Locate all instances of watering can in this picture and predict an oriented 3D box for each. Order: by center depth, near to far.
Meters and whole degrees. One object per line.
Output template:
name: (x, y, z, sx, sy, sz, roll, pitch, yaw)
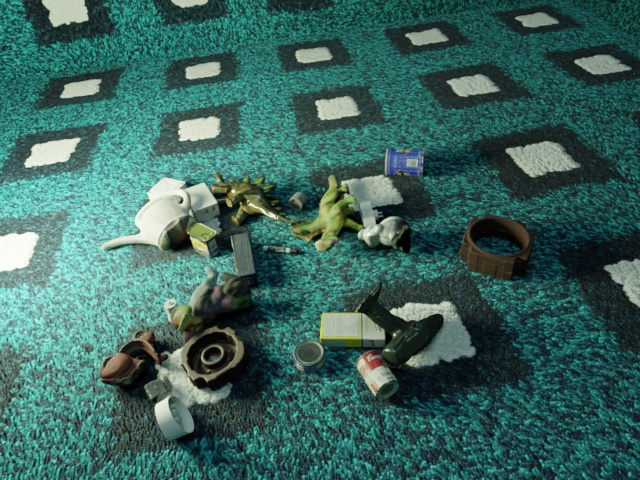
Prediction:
watering can: (-0.574, -0.037, 1.788, 0.351, 0.102, 0.227, -44, 56, -15)

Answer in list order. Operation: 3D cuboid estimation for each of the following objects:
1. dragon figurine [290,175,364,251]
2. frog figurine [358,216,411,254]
dragon figurine: (0.005, -0.090, 1.781, 0.243, 0.119, 0.418, -22, 34, -5)
frog figurine: (0.210, -0.026, 1.667, 0.160, 0.121, 0.138, 20, 14, 39)
